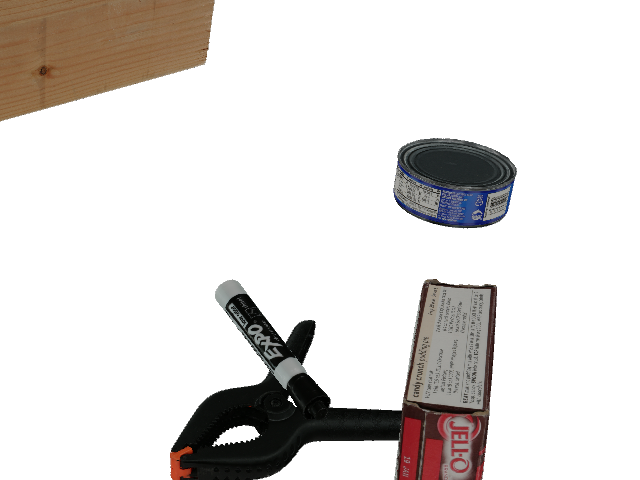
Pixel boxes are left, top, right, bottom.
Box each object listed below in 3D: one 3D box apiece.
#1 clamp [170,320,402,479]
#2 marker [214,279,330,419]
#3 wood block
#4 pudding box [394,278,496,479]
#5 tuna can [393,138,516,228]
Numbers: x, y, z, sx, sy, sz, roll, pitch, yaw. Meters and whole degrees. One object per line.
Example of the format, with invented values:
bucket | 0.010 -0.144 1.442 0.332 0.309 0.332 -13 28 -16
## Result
clamp | -0.028 0.151 0.893 0.209 0.036 0.165 -28 44 -37
marker | -0.030 0.066 0.653 0.020 0.020 0.121 0 34 -38
wood block | -0.194 -0.173 0.842 0.205 0.091 0.090 -23 53 -35
pudding box | 0.055 0.081 0.472 0.039 0.090 0.113 7 25 6
tuna can | 0.096 -0.042 0.771 0.086 0.034 0.086 5 28 -3
